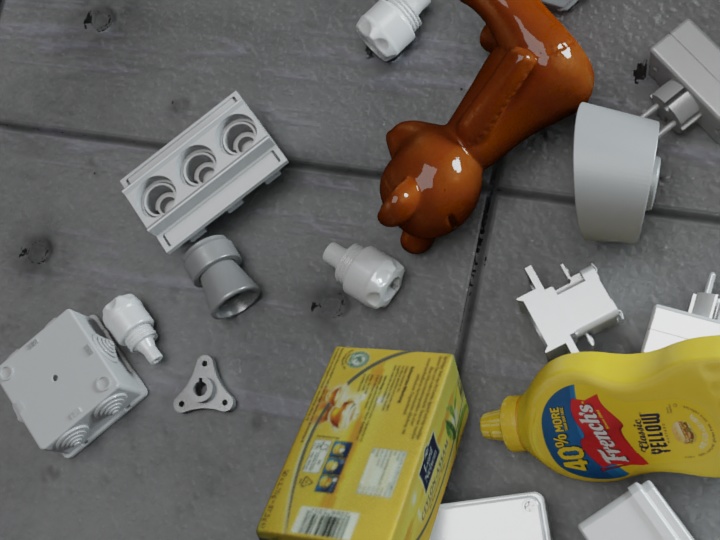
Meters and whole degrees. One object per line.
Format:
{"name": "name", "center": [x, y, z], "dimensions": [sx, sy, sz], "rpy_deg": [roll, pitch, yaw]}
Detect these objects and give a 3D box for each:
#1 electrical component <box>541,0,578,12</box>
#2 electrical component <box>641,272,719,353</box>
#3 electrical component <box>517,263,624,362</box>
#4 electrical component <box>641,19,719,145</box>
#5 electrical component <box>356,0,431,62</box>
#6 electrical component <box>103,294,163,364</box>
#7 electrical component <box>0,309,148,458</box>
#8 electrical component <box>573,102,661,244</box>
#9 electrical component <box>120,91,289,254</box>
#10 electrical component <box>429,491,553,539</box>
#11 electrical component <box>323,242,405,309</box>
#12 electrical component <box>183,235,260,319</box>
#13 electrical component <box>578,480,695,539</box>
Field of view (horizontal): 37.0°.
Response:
{"name": "electrical component", "center": [0.159, -0.280, 0.843], "dimensions": [0.109, 0.056, 0.108], "rpy_deg": [-44, 67, 32]}
{"name": "electrical component", "center": [0.251, 0.039, 0.764], "dimensions": [0.083, 0.047, 0.075], "rpy_deg": [16, 81, 18]}
{"name": "electrical component", "center": [0.156, 0.031, 0.794], "dimensions": [0.064, 0.042, 0.081], "rpy_deg": [-28, 71, 5]}
{"name": "electrical component", "center": [0.245, -0.129, 0.809], "dimensions": [0.076, 0.047, 0.083], "rpy_deg": [-39, 70, 3]}
{"name": "electrical component", "center": [0.031, -0.207, 0.888], "dimensions": [0.062, 0.043, 0.043], "rpy_deg": [-43, 70, 0]}
{"name": "electrical component", "center": [-0.184, 0.051, 0.883], "dimensions": [0.035, 0.035, 0.061], "rpy_deg": [-40, 72, 2]}
{"name": "electrical component", "center": [-0.238, 0.092, 0.880], "dimensions": [0.100, 0.048, 0.099], "rpy_deg": [-40, 70, 2]}
{"name": "electrical component", "center": [0.183, -0.068, 0.783], "dimensions": [0.064, 0.099, 0.099], "rpy_deg": [10, 79, 11]}
{"name": "electrical component", "center": [-0.124, -0.076, 0.885], "dimensions": [0.121, 0.063, 0.078], "rpy_deg": [-37, 70, 3]}
{"name": "electrical component", "center": [0.085, 0.218, 0.757], "dimensions": [0.109, 0.056, 0.108], "rpy_deg": [-11, 74, 12]}
{"name": "electrical component", "center": [0.000, 0.000, 0.843], "dimensions": [0.062, 0.043, 0.043], "rpy_deg": [31, 86, 21]}
{"name": "electrical component", "center": [-0.113, 0.005, 0.871], "dimensions": [0.045, 0.045, 0.055], "rpy_deg": [-34, 70, 4]}
{"name": "electrical component", "center": [0.199, 0.198, 0.705], "dimensions": [0.056, 0.109, 0.108], "rpy_deg": [-36, 70, 6]}
